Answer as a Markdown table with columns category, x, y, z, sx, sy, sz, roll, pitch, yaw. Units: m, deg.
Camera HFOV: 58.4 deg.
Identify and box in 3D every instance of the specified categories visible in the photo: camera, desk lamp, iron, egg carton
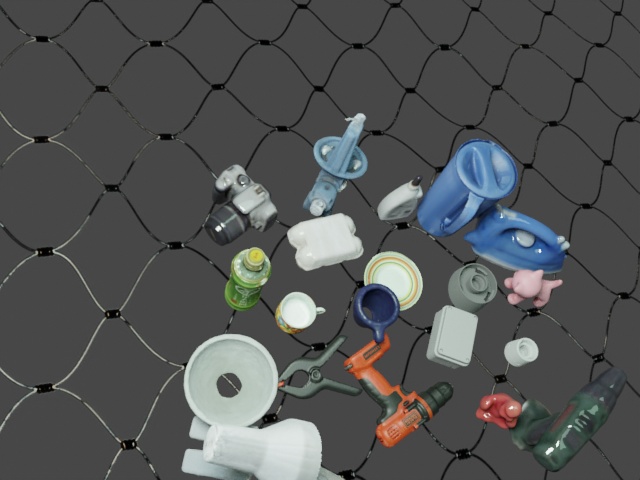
| category | x | y | z | sx | sy | sz | roll | pitch | yaw |
| --- | --- | --- | --- | --- | --- | --- | --- | --- | --- |
| camera | -0.174 | -0.065 | 1.160 | 0.137 | 0.100 | 0.143 | -40 | 82 | -25 |
| desk lamp | -0.116 | 0.350 | 0.939 | 0.203 | 0.213 | 0.118 | 12 | 65 | -9 |
| iron | 0.461 | -0.005 | 1.278 | 0.258 | 0.141 | 0.119 | 22 | 64 | -4 |
| egg carton | 0.011 | 0.004 | 1.197 | 0.150 | 0.069 | 0.107 | -14 | 72 | -20 |

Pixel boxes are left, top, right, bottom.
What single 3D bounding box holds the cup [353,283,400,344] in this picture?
| category | x | y | z | sx | sy | sz | roll | pitch | yaw |
| --- | --- | --- | --- | --- | --- | --- | --- | --- | --- |
| cup | 0.104 | 0.155 | 1.144 | 0.092 | 0.095 | 0.118 | 2 | 67 | -14 |

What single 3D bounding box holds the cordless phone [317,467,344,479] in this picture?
| category | x | y | z | sx | sy | sz | roll | pitch | yaw |
| --- | --- | --- | --- | --- | --- | --- | --- | --- | --- |
| cordless phone | 0.029 | 0.438 | 0.955 | 0.147 | 0.185 | 0.094 | 28 | 64 | -2 |

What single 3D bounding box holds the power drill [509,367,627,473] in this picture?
| category | x | y | z | sx | sy | sz | roll | pitch | yaw |
| --- | --- | --- | --- | --- | --- | --- | --- | --- | --- |
| power drill | 0.462 | 0.342 | 1.095 | 0.075 | 0.208 | 0.230 | 44 | 64 | 7 |

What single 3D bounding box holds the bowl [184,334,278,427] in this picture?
| category | x | y | z | sx | sy | sz | roll | pitch | yaw |
| --- | --- | --- | --- | --- | --- | --- | --- | --- | --- |
| bowl | -0.163 | 0.261 | 1.041 | 0.168 | 0.074 | 0.167 | 5 | 67 | -12 |

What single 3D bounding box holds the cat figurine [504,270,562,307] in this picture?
| category | x | y | z | sx | sy | sz | roll | pitch | yaw |
| --- | --- | --- | --- | --- | --- | --- | --- | --- | --- |
| cat figurine | 0.464 | 0.098 | 1.248 | 0.128 | 0.117 | 0.067 | 2 | 67 | -13 |

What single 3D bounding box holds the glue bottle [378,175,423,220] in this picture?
| category | x | y | z | sx | sy | sz | roll | pitch | yaw |
| --- | --- | --- | --- | --- | --- | --- | --- | --- | --- |
| glue bottle | 0.183 | -0.094 | 1.225 | 0.078 | 0.173 | 0.037 | -7 | 69 | -17 |

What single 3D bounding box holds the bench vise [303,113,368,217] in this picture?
| category | x | y | z | sx | sy | sz | roll | pitch | yaw |
| --- | --- | --- | --- | --- | --- | --- | --- | --- | --- |
| bench vise | 0.046 | -0.149 | 1.186 | 0.121 | 0.219 | 0.207 | 9 | 66 | -10 |

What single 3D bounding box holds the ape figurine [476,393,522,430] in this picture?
| category | x | y | z | sx | sy | sz | roll | pitch | yaw |
| --- | --- | --- | --- | --- | --- | --- | --- | --- | --- |
| ape figurine | 0.365 | 0.337 | 1.137 | 0.076 | 0.092 | 0.078 | -27 | 77 | -23 |
